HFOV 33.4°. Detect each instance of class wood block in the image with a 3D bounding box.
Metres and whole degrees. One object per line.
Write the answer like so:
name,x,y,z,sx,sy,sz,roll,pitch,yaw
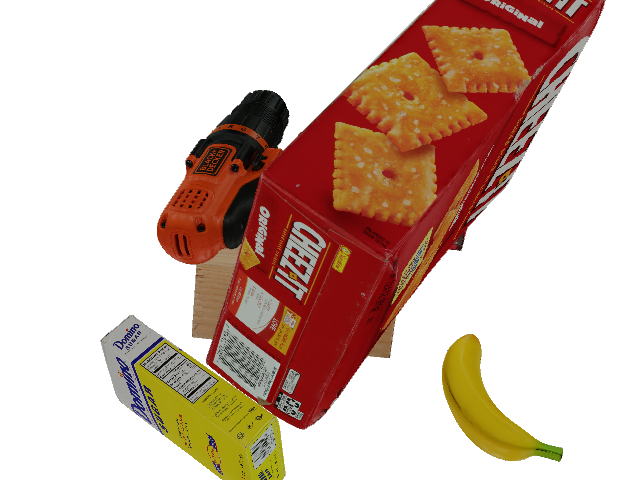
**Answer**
wood block,-0.025,0.057,1.122,0.206,0.091,0.090,7,19,0

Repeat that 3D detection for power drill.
power drill,-0.001,-0.044,0.745,0.188,0.057,0.184,5,41,18

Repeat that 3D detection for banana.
banana,0.149,0.147,0.988,0.069,0.037,0.198,7,26,-21

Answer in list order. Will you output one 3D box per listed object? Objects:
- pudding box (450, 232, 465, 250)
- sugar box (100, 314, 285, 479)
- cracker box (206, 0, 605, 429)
pudding box,0.083,-0.043,0.954,0.090,0.039,0.113,6,39,-2
sugar box,-0.111,0.145,0.922,0.176,0.093,0.048,27,53,28
cracker box,0.042,-0.027,0.530,0.072,0.213,0.164,36,-36,11
